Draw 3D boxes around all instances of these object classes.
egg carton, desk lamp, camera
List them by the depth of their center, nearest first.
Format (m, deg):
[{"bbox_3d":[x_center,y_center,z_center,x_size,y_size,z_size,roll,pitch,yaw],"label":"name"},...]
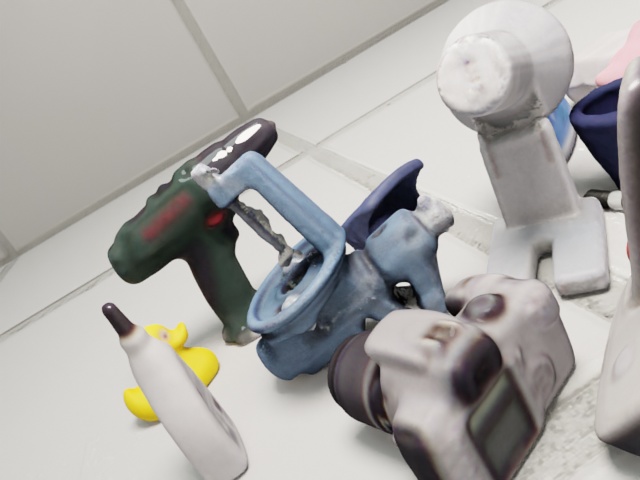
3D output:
[{"bbox_3d":[0.074,0.083,0.389,0.143,0.101,0.136,-43,25,-29],"label":"camera"},{"bbox_3d":[0.170,-0.090,0.494,0.117,0.214,0.203,-17,25,30],"label":"desk lamp"},{"bbox_3d":[0.377,-0.212,0.699,0.107,0.069,0.150,-36,22,-15],"label":"egg carton"}]

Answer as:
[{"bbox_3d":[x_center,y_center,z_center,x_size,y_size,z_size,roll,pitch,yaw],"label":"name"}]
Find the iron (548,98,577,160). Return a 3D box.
[{"bbox_3d":[0.242,-0.184,0.713,0.118,0.142,0.258,-23,22,18],"label":"iron"}]

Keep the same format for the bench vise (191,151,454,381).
[{"bbox_3d":[0.001,-0.001,0.505,0.207,0.220,0.121,-33,22,-8],"label":"bench vise"}]

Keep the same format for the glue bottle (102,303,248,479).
[{"bbox_3d":[-0.120,0.117,0.462,0.037,0.173,0.078,-33,22,-8],"label":"glue bottle"}]

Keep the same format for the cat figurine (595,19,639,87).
[{"bbox_3d":[0.346,-0.165,0.567,0.127,0.118,0.067,-17,25,29],"label":"cat figurine"}]

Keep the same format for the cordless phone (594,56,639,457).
[{"bbox_3d":[0.177,0.008,0.304,0.093,0.185,0.148,-12,27,38],"label":"cordless phone"}]

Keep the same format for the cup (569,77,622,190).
[{"bbox_3d":[0.293,-0.097,0.515,0.118,0.095,0.091,-35,22,-12],"label":"cup"}]

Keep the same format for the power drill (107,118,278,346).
[{"bbox_3d":[-0.105,0.004,0.647,0.229,0.209,0.075,-32,21,-5],"label":"power drill"}]

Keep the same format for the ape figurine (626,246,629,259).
[{"bbox_3d":[0.248,-0.011,0.384,0.076,0.092,0.077,-37,22,-16],"label":"ape figurine"}]

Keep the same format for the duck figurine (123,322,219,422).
[{"bbox_3d":[-0.172,0.133,0.614,0.105,0.086,0.077,-38,23,-20],"label":"duck figurine"}]

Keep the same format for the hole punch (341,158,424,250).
[{"bbox_3d":[0.073,-0.033,0.663,0.109,0.091,0.100,-42,24,-28],"label":"hole punch"}]
